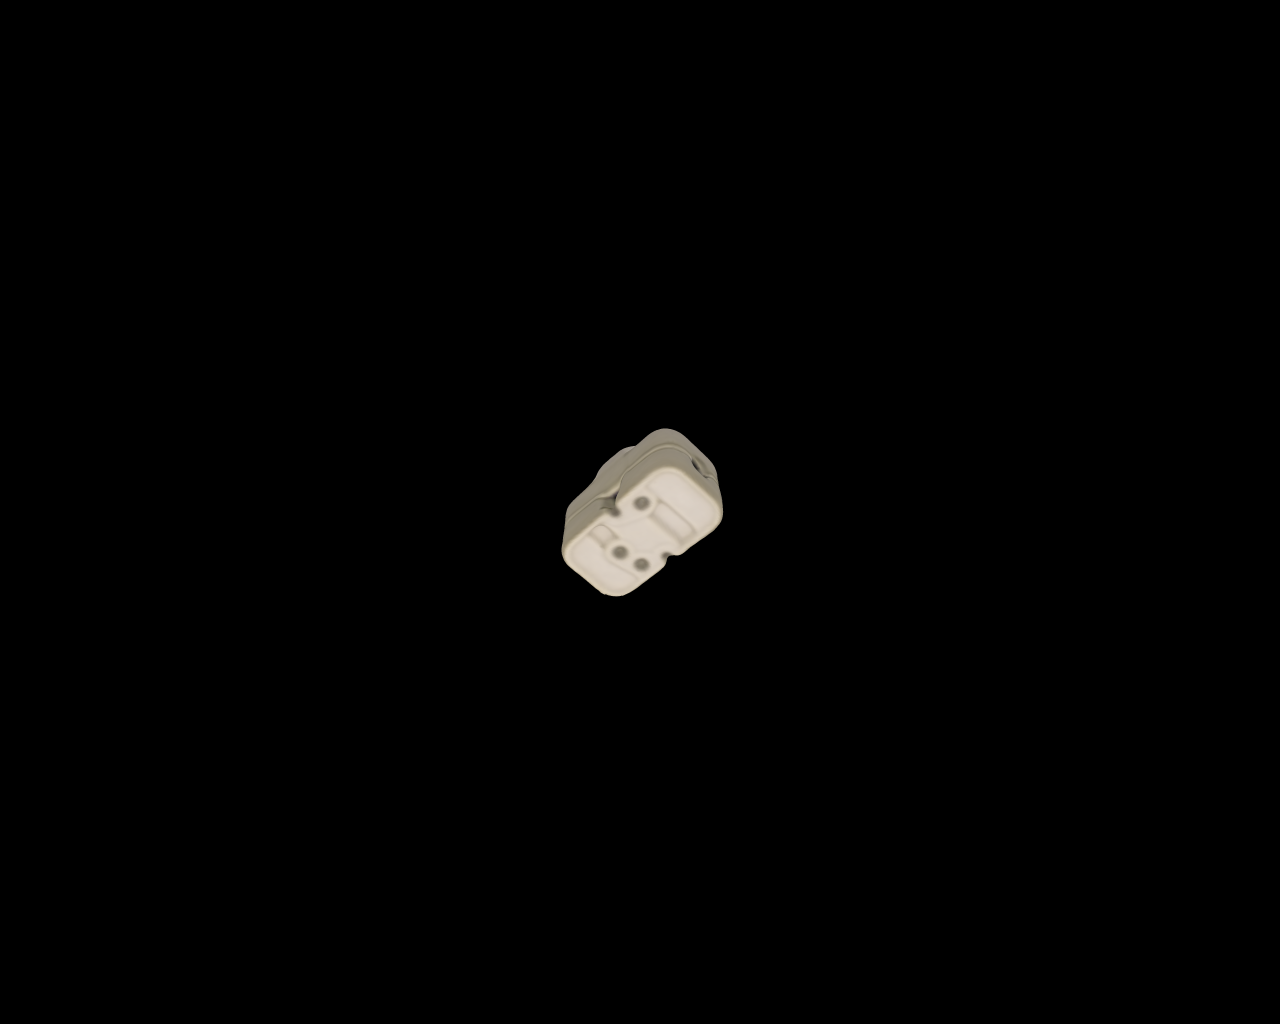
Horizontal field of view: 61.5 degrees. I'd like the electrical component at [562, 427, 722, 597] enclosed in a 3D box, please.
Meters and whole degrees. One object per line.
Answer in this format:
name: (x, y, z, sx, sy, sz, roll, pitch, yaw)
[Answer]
electrical component: (0.001, -0.003, 0.650, 0.095, 0.053, 0.059, -39, 24, 22)
